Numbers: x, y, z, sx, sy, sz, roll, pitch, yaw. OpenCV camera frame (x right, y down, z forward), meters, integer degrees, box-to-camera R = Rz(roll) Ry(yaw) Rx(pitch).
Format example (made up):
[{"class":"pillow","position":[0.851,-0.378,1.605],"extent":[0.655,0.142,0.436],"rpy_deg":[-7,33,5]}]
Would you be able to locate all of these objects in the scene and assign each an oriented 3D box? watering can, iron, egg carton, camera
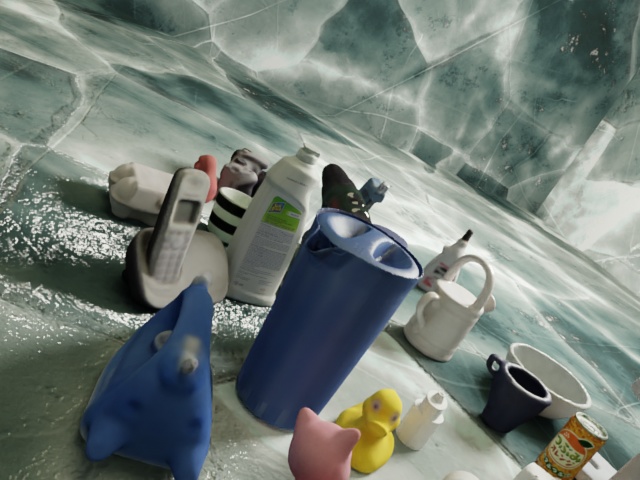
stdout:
[{"class":"watering can","position":[0.245,0.112,1.028],"extent":[0.100,0.194,0.173],"rpy_deg":[39,22,25]},{"class":"iron","position":[-0.143,0.107,0.575],"extent":[0.119,0.141,0.258],"rpy_deg":[24,20,-17]},{"class":"egg carton","position":[-0.267,-0.068,0.931],"extent":[0.151,0.069,0.107],"rpy_deg":[16,24,-34]},{"class":"camera","position":[-0.135,-0.120,1.197],"extent":[0.137,0.100,0.143],"rpy_deg":[28,20,-6]}]

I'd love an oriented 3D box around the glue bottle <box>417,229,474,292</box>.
[{"class":"glue bottle","position":[0.289,0.047,1.279],"extent":[0.078,0.173,0.037],"rpy_deg":[31,20,4]}]

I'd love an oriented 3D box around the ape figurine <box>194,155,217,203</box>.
[{"class":"ape figurine","position":[-0.225,-0.121,1.088],"extent":[0.076,0.092,0.078],"rpy_deg":[30,20,1]}]

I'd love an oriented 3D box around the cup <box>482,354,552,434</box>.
[{"class":"cup","position":[0.293,0.249,0.911],"extent":[0.092,0.095,0.117],"rpy_deg":[10,28,-44]}]

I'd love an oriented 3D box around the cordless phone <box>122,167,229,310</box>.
[{"class":"cordless phone","position":[-0.164,-0.002,0.745],"extent":[0.094,0.185,0.148],"rpy_deg":[41,22,29]}]

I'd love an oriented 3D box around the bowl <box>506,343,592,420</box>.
[{"class":"bowl","position":[0.399,0.269,1.041],"extent":[0.168,0.074,0.167],"rpy_deg":[26,20,-10]}]

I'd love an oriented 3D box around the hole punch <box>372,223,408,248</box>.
[{"class":"hole punch","position":[0.134,0.030,1.224],"extent":[0.109,0.091,0.101],"rpy_deg":[26,20,-11]}]

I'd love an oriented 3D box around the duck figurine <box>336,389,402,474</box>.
[{"class":"duck figurine","position":[0.067,0.215,0.688],"extent":[0.077,0.086,0.105],"rpy_deg":[31,20,5]}]

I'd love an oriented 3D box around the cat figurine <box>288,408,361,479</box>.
[{"class":"cat figurine","position":[-0.001,0.224,0.525],"extent":[0.067,0.117,0.127],"rpy_deg":[23,21,-20]}]

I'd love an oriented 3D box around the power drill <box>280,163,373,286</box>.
[{"class":"power drill","position":[0.009,0.003,0.939],"extent":[0.076,0.208,0.229],"rpy_deg":[18,23,-30]}]

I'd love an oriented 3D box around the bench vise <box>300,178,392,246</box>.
[{"class":"bench vise","position":[0.041,-0.041,1.076],"extent":[0.122,0.219,0.206],"rpy_deg":[11,27,-42]}]

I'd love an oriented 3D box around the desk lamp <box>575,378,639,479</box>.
[{"class":"desk lamp","position":[0.497,0.316,0.858],"extent":[0.118,0.213,0.202],"rpy_deg":[12,26,-41]}]
